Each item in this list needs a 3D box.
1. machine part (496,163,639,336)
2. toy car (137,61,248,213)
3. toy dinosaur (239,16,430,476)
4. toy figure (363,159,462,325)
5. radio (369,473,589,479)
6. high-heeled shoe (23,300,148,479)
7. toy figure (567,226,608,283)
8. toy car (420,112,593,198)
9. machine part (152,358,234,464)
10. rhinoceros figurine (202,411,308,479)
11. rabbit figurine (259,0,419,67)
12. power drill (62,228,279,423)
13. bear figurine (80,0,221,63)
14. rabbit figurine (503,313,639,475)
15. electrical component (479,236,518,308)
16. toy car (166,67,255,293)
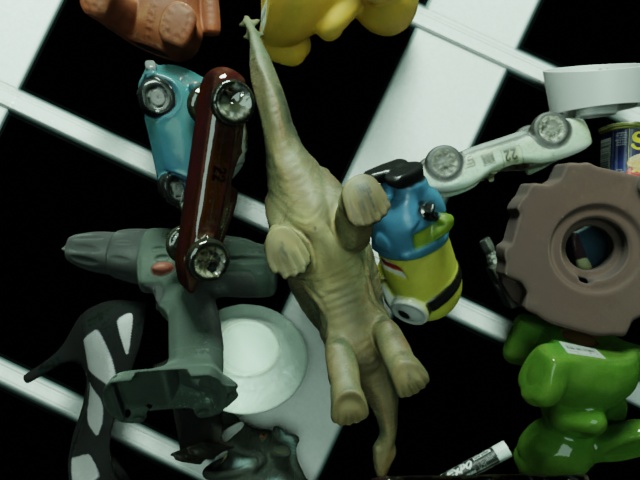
[{"bbox_3d":[0.266,0.009,0.531,0.179,0.056,0.179,1,93,11],"label":"machine part"},{"bbox_3d":[-0.127,-0.109,0.565,0.103,0.109,0.161,-13,93,-8],"label":"toy car"},{"bbox_3d":[-0.001,-0.002,0.510,0.105,0.198,0.470,-15,95,-6],"label":"toy dinosaur"},{"bbox_3d":[0.097,0.006,0.543,0.089,0.082,0.179,-15,116,-3],"label":"toy figure"},{"bbox_3d":[0.143,0.276,0.517,0.230,0.131,0.073,2,52,-10],"label":"radio"},{"bbox_3d":[-0.206,0.192,0.578,0.145,0.086,0.248,-28,95,-15],"label":"high-heeled shoe"},{"bbox_3d":[0.289,-0.008,0.584,0.058,0.064,0.154,-32,82,37],"label":"toy figure"},{"bbox_3d":[0.184,-0.086,0.577,0.202,0.073,0.056,-18,88,0],"label":"toy car"},{"bbox_3d":[-0.134,0.166,0.558,0.084,0.039,0.139,-28,44,-4],"label":"machine part"},{"bbox_3d":[-0.055,0.259,0.570,0.190,0.073,0.112,43,90,1],"label":"rhinoceros figurine"},{"bbox_3d":[0.027,-0.265,0.560,0.173,0.162,0.122,5,76,-17],"label":"rabbit figurine"},{"bbox_3d":[-0.156,0.071,0.533,0.232,0.207,0.085,0,129,-7],"label":"power drill"},{"bbox_3d":[-0.145,-0.292,0.561,0.120,0.132,0.195,23,95,-2],"label":"bear figurine"},{"bbox_3d":[0.264,0.178,0.568,0.159,0.121,0.170,6,107,-7],"label":"rabbit figurine"},{"bbox_3d":[0.230,0.034,0.589,0.078,0.045,0.102,-20,88,-2],"label":"electrical component"},{"bbox_3d":[-0.098,-0.053,0.489,0.053,0.089,0.202,5,96,-33],"label":"toy car"}]
